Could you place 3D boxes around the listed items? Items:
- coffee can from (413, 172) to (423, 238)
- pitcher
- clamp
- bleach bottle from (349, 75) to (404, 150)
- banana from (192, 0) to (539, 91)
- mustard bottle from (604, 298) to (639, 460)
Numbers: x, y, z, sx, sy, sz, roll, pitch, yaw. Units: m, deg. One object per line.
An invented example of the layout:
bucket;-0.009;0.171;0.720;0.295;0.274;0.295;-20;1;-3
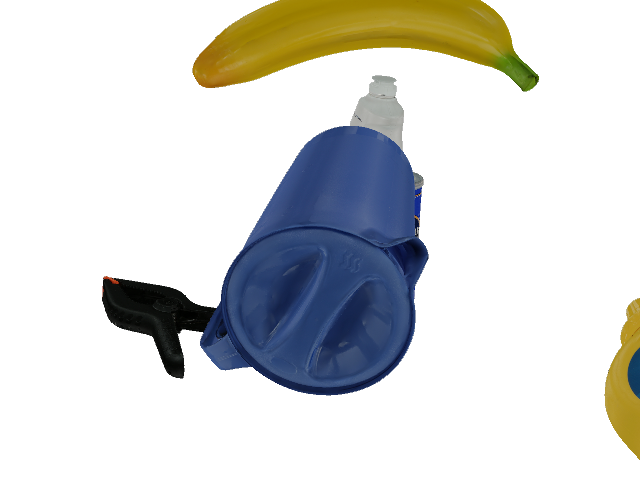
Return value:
coffee can;0.044;0.005;1.034;0.103;0.140;0.103;2;14;-1
pitcher;0.004;0.005;0.824;0.149;0.145;0.242;12;26;3
clamp;-0.164;0.085;1.127;0.210;0.036;0.164;18;20;28
bleach bottle;0.061;-0.063;1.235;0.068;0.251;0.103;-2;23;-20
banana;0.025;-0.118;0.609;0.197;0.069;0.037;-2;-41;-8
mustard bottle;0.211;0.096;0.584;0.096;0.058;0.191;-7;35;-4
